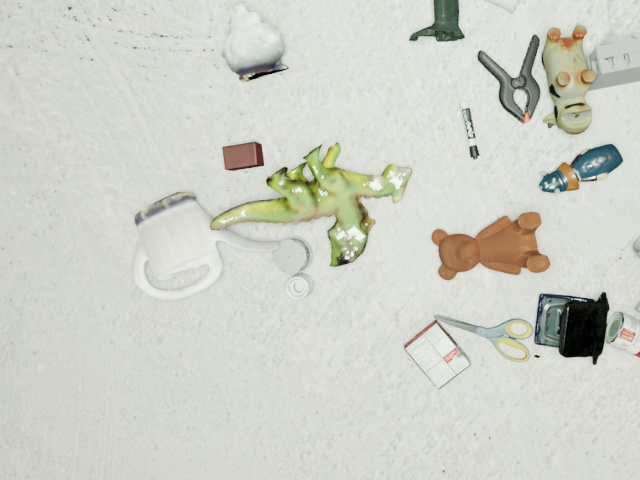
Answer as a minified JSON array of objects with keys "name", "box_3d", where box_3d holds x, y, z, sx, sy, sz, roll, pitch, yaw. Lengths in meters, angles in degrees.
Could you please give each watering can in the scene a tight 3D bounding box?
[{"name":"watering can","box_3d":[-0.274,-0.004,1.136,0.346,0.104,0.225,-23,86,11]}]

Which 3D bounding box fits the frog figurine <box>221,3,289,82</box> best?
[{"name":"frog figurine","box_3d":[-0.149,-0.430,1.101,0.137,0.124,0.158,-10,102,30]}]

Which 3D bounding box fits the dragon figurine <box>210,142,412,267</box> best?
[{"name":"dragon figurine","box_3d":[0.003,-0.054,1.069,0.410,0.122,0.242,-34,92,0]}]
